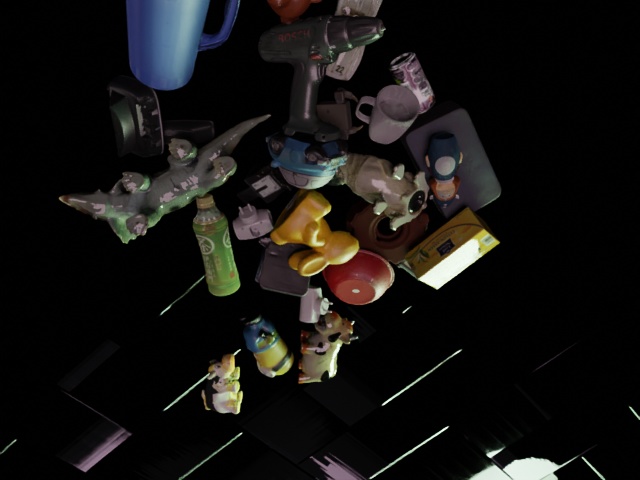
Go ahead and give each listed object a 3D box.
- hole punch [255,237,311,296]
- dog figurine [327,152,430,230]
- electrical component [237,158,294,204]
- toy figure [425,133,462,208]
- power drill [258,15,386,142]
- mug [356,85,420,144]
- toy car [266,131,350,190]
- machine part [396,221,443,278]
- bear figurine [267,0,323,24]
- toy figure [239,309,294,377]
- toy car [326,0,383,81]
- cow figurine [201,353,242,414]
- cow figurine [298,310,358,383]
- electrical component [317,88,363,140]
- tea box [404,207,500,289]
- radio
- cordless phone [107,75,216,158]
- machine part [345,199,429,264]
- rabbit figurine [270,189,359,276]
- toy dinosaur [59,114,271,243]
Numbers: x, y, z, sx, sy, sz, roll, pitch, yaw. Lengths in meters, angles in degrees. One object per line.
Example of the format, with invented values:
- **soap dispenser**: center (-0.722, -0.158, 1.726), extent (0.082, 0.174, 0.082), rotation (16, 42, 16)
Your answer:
- **hole punch**: center (-0.077, 0.056, 1.163), extent (0.142, 0.092, 0.115), rotation (14, 85, -11)
- **dog figurine**: center (0.104, -0.117, 1.060), extent (0.121, 0.191, 0.172), rotation (-55, 137, 0)
- **electrical component**: center (-0.111, -0.113, 1.076), extent (0.119, 0.048, 0.074), rotation (-26, 119, 41)
- **toy figure**: center (0.236, -0.126, 1.027), extent (0.064, 0.058, 0.154), rotation (12, 126, 33)
- **power drill**: center (0.000, -0.278, 0.931), extent (0.232, 0.086, 0.207), rotation (13, 123, 25)
- **mug**: center (0.119, -0.229, 1.013), extent (0.110, 0.081, 0.107), rotation (8, 157, -7)
- **toy car**: center (-0.022, -0.148, 1.007), extent (0.109, 0.162, 0.102), rotation (-25, 130, -41)
- **machine part**: center (0.240, 0.025, 1.199), extent (0.084, 0.039, 0.139), rotation (35, 111, -13)
- **bear figurine**: center (-0.095, -0.431, 0.877), extent (0.120, 0.132, 0.195), rotation (-24, 118, 40)
- **toy figure**: center (-0.123, 0.241, 1.248), extent (0.089, 0.082, 0.180), rotation (-17, 116, 5)
- **toy car**: center (0.056, -0.385, 0.951), extent (0.073, 0.056, 0.201), rotation (15, 116, -13)
- **cow figurine**: center (-0.242, 0.343, 1.299), extent (0.098, 0.068, 0.167), rotation (-1, 117, 1)
- **cow figurine**: center (0.015, 0.250, 1.265), extent (0.127, 0.086, 0.194), rotation (3, 119, -8)
- **electrical component**: center (0.037, -0.239, 1.036), extent (0.078, 0.045, 0.102), rotation (-1, 119, 27)
- **tea box**: center (0.274, 0.020, 1.117), extent (0.169, 0.068, 0.098), rotation (-39, 143, 18)
- **radio**: center (0.265, -0.157, 1.086), extent (0.131, 0.073, 0.229), rotation (-30, 118, 9)
- **cordless phone**: center (-0.284, -0.223, 0.982), extent (0.184, 0.089, 0.146), rotation (-5, 135, -14)
- **machine part**: center (0.144, -0.030, 1.148), extent (0.179, 0.056, 0.179), rotation (-2, 118, -4)
- **rabbit figurine**: center (-0.002, -0.003, 1.081), extent (0.173, 0.122, 0.162), rotation (32, 86, -21)
- **toy dinosaur**: center (-0.270, -0.113, 1.016), extent (0.405, 0.192, 0.131), rotation (-28, 101, -9)
